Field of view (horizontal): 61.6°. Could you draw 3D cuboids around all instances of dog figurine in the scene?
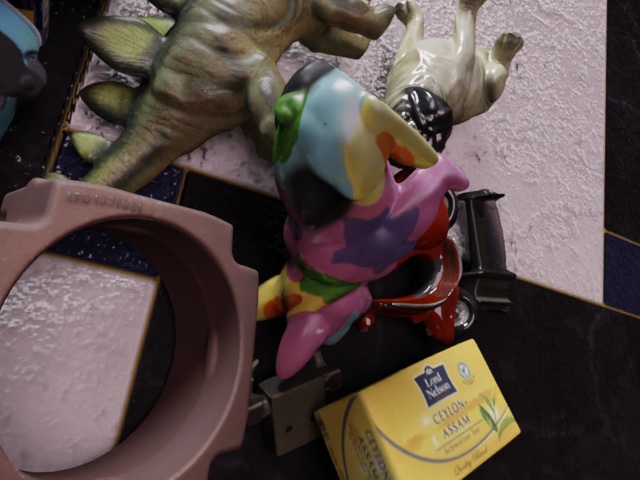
[{"bbox_3d":[-0.001,-0.001,0.413,0.191,0.109,0.219,23,108,-49],"label":"dog figurine"},{"bbox_3d":[0.124,-0.134,0.555,0.172,0.121,0.190,30,69,-36],"label":"dog figurine"}]

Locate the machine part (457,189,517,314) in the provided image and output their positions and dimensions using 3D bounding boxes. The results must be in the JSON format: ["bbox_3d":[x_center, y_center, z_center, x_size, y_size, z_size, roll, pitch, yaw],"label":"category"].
[{"bbox_3d":[0.181,0.010,0.593,0.084,0.039,0.139,9,74,-33],"label":"machine part"}]

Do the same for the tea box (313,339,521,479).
[{"bbox_3d":[0.089,0.159,0.468,0.169,0.068,0.098,-11,71,-43],"label":"tea box"}]

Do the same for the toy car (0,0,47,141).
[{"bbox_3d":[-0.268,-0.097,0.354,0.109,0.103,0.161,25,88,-61],"label":"toy car"}]

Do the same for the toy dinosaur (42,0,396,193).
[{"bbox_3d":[-0.087,-0.150,0.463,0.198,0.105,0.471,37,69,-8],"label":"toy dinosaur"}]

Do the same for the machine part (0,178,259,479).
[{"bbox_3d":[-0.142,0.073,0.354,0.201,0.087,0.201,14,76,-48],"label":"machine part"}]

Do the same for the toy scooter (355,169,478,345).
[{"bbox_3d":[0.081,0.023,0.524,0.135,0.075,0.183,-14,91,-28],"label":"toy scooter"}]

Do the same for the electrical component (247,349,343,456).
[{"bbox_3d":[-0.025,0.134,0.464,0.102,0.045,0.078,-21,118,-27],"label":"electrical component"}]
